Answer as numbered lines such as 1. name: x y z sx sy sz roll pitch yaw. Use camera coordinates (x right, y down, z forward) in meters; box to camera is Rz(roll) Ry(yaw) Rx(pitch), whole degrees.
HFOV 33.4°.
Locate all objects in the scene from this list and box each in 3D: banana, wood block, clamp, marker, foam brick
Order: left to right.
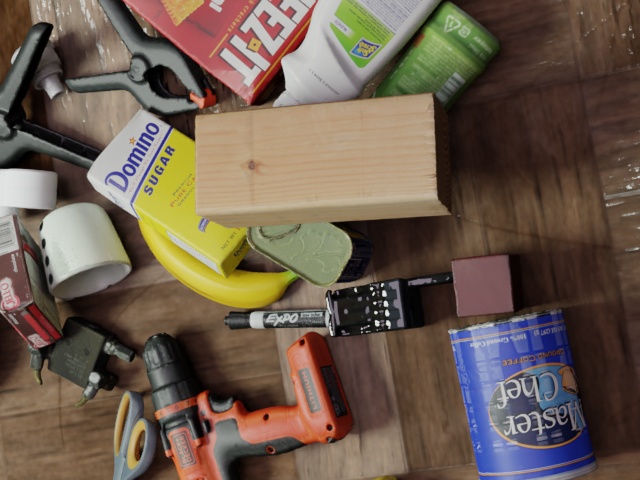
1. clamp: -0.327 -0.136 1.123 0.210 0.036 0.164 -6 113 24
2. clamp: -0.180 -0.187 1.089 0.171 0.039 0.120 20 118 16
3. banana: -0.112 0.021 1.070 0.198 0.037 0.069 24 68 15
4. marker: -0.036 0.078 1.045 0.121 0.020 0.020 -2 88 15
5. wood block: 0.004 -0.065 0.918 0.206 0.090 0.091 -3 82 15
6. foam brick: 0.151 0.040 0.955 0.051 0.078 0.053 -6 86 17

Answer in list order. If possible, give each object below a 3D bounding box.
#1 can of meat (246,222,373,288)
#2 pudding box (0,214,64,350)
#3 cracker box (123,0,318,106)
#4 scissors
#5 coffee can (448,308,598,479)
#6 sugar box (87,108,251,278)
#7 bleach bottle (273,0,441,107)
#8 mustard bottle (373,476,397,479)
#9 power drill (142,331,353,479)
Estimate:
1. can of meat: -0.007 0.001 1.007 0.102 0.083 0.057 30 98 17
2. pudding box: -0.301 0.043 1.084 0.039 0.090 0.113 -18 59 -3
3. cracker box: -0.094 -0.258 1.026 0.213 0.072 0.164 40 101 0
4. scissors: -0.196 0.255 1.076 0.096 0.016 0.202 6 89 59
5. coffee can: 0.176 0.137 0.930 0.103 0.102 0.140 -13 84 18
6. sugar box: -0.136 -0.049 1.056 0.176 0.048 0.093 33 74 16
7. bleach bottle: 0.041 -0.213 0.960 0.102 0.068 0.251 40 97 -6
8. mustard bottle: -0.001 0.297 1.009 0.192 0.058 0.096 -23 85 16
9. power drill: -0.075 0.155 1.042 0.188 0.057 0.184 -23 82 19
